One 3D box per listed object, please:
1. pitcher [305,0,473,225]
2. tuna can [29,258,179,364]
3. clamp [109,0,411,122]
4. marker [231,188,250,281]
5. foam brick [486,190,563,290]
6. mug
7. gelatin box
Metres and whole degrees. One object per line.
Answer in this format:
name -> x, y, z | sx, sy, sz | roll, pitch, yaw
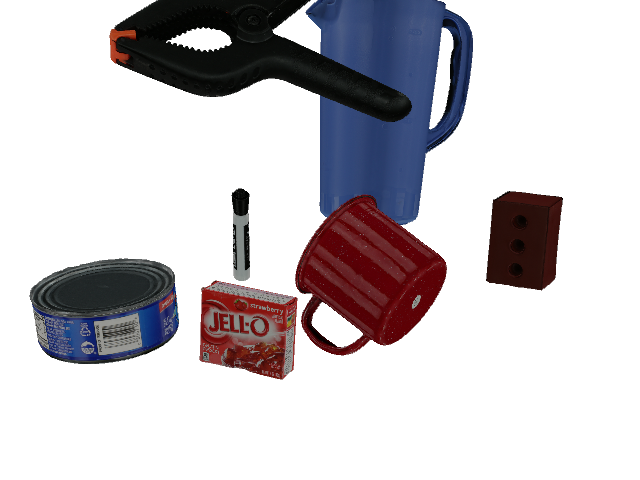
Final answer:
pitcher -> 0.070, -0.142, 1.147 | 0.149, 0.243, 0.144 | 7, 10, 25
tuna can -> -0.128, 0.041, 0.639 | 0.086, 0.034, 0.086 | -3, 20, 1
clamp -> -0.042, -0.139, 0.762 | 0.209, 0.164, 0.036 | -13, -27, -15
marker -> -0.086, -0.006, 1.159 | 0.020, 0.121, 0.020 | 2, 40, -2
foam brick -> 0.182, -0.001, 0.952 | 0.053, 0.078, 0.051 | 8, 16, 24
mug -> 0.034, 0.035, 0.810 | 0.082, 0.117, 0.093 | 38, -1, 23
gelatin box -> -0.068, 0.082, 0.983 | 0.089, 0.073, 0.030 | 10, 18, 21
